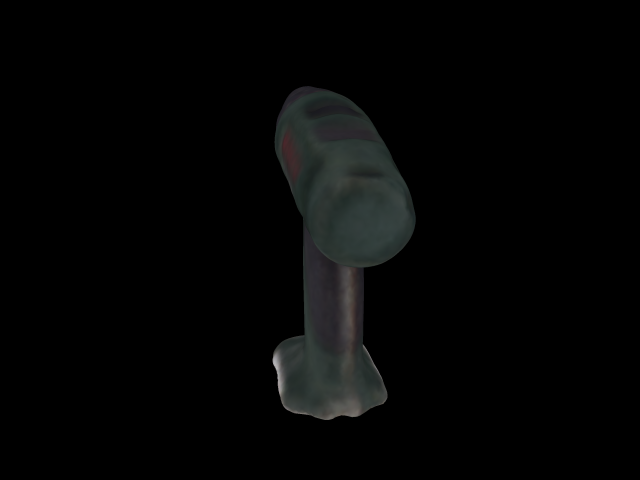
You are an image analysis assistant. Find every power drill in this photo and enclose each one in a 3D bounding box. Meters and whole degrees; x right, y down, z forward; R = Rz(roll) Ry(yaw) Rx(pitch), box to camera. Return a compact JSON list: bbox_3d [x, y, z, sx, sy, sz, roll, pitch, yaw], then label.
[{"bbox_3d":[0.004,0.001,0.400,0.076,0.208,0.229,-3,16,-11],"label":"power drill"}]
